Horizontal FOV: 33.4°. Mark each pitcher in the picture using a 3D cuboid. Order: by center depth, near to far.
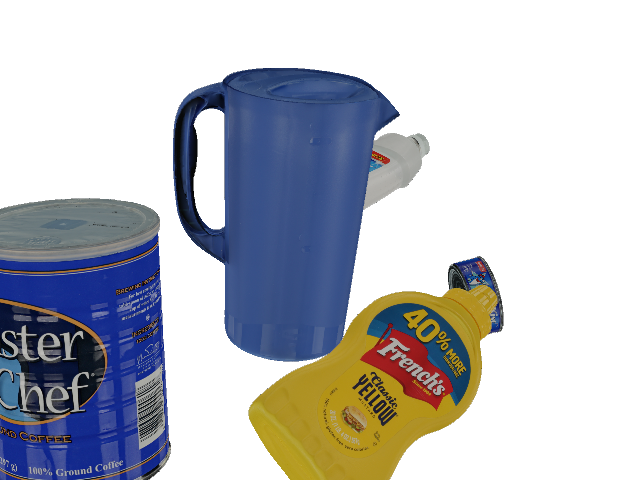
[{"bbox_3d":[-0.035,-0.024,0.925,0.149,0.243,0.144,20,24,34],"label":"pitcher"}]

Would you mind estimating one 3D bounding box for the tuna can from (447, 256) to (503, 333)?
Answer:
[{"bbox_3d":[0.168,0.062,1.164,0.033,0.086,0.086,-14,2,-7],"label":"tuna can"}]

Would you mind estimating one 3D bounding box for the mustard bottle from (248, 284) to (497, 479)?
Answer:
[{"bbox_3d":[0.051,0.090,0.712,0.191,0.096,0.058,-37,-4,-26],"label":"mustard bottle"}]

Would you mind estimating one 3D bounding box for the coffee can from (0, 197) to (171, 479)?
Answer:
[{"bbox_3d":[-0.137,0.056,0.590,0.103,0.140,0.103,-1,16,0],"label":"coffee can"}]

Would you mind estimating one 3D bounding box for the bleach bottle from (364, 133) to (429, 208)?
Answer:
[{"bbox_3d":[0.022,-0.072,1.259,0.250,0.068,0.103,-28,44,-29],"label":"bleach bottle"}]
